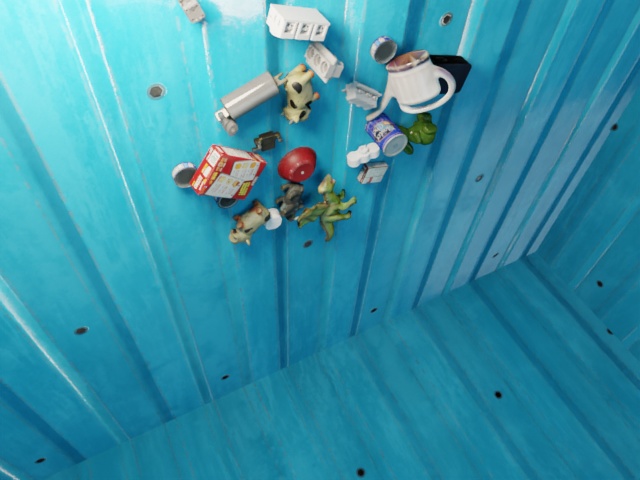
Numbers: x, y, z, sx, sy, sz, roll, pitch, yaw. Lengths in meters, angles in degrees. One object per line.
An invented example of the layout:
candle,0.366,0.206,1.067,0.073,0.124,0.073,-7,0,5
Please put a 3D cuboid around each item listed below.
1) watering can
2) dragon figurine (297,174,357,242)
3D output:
watering can,0.291,-0.533,1.797,0.220,0.346,0.106,62,31,-33
dragon figurine,0.006,-0.107,2.131,0.244,0.124,0.401,-11,139,-32
